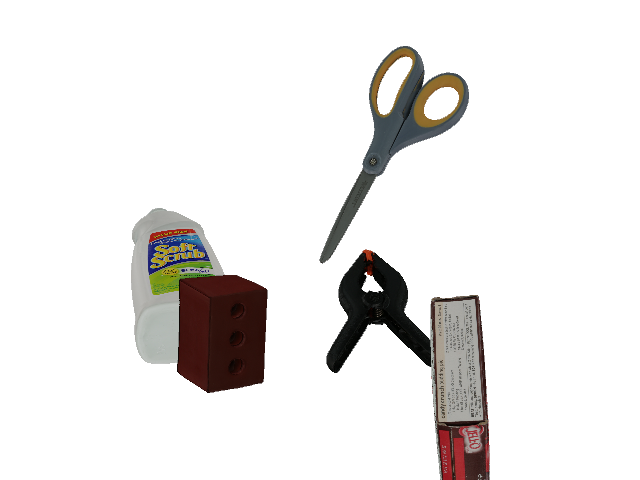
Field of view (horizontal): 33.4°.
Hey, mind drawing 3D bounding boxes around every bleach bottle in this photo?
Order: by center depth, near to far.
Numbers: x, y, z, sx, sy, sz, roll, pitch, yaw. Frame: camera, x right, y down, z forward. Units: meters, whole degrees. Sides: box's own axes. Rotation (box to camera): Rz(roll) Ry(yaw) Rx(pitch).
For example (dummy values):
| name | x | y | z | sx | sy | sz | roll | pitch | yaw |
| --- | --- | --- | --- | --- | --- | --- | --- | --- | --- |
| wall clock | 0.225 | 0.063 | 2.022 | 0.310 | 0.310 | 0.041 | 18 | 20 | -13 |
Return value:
| name | x | y | z | sx | sy | sz | roll | pitch | yaw |
| --- | --- | --- | --- | --- | --- | --- | --- | --- | --- |
| bleach bottle | -0.156 | 0.031 | 1.097 | 0.102 | 0.068 | 0.251 | -4 | 27 | -17 |

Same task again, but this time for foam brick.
| name | x | y | z | sx | sy | sz | roll | pitch | yaw |
| --- | --- | --- | --- | --- | --- | --- | --- | --- | --- |
| foam brick | -0.076 | 0.070 | 0.826 | 0.052 | 0.078 | 0.051 | -6 | 14 | -34 |

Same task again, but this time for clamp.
| name | x | y | z | sx | sy | sz | roll | pitch | yaw |
| --- | --- | --- | --- | --- | --- | --- | --- | --- | --- |
| clamp | 0.072 | 0.081 | 1.194 | 0.120 | 0.171 | 0.039 | 7 | -42 | -1 |

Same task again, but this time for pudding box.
| name | x | y | z | sx | sy | sz | roll | pitch | yaw |
| --- | --- | --- | --- | --- | --- | --- | --- | --- | --- |
| pudding box | 0.099 | 0.109 | 0.757 | 0.039 | 0.113 | 0.090 | -4 | -44 | 5 |

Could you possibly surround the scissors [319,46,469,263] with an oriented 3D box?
| name | x | y | z | sx | sy | sz | roll | pitch | yaw |
| --- | --- | --- | --- | --- | --- | --- | --- | --- | --- |
| scissors | 0.066 | -0.070 | 0.909 | 0.096 | 0.201 | 0.016 | 10 | -12 | 21 |
